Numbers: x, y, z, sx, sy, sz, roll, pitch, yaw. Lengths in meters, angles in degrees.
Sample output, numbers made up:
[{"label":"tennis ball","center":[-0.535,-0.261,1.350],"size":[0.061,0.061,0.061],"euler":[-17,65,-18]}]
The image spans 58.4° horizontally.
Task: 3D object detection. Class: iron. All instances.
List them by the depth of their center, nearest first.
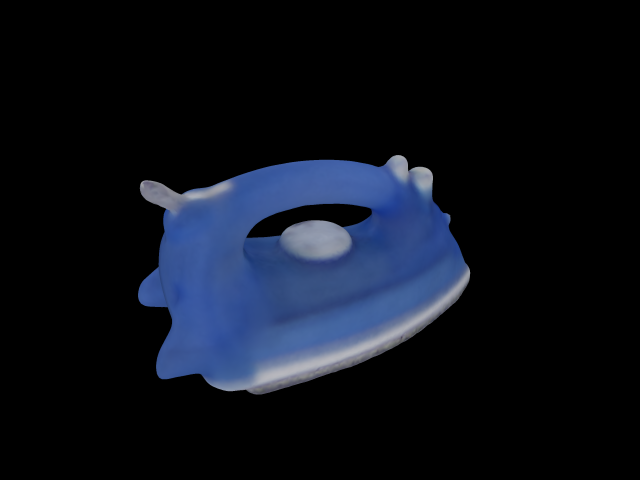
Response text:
[{"label":"iron","center":[0.004,0.001,0.400],"size":[0.259,0.141,0.118],"euler":[-14,36,-20]}]
